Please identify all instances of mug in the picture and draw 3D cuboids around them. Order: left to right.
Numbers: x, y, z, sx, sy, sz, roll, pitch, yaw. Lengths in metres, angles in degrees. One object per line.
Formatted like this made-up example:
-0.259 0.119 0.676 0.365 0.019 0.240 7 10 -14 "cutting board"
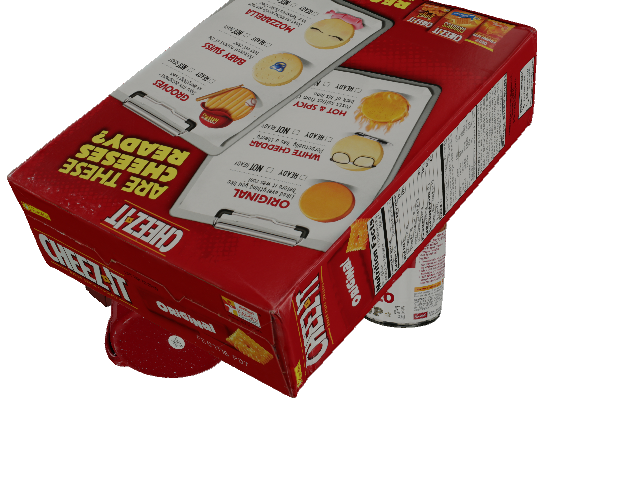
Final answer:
-0.110 0.046 0.735 0.117 0.081 0.093 -35 -50 27 "mug"

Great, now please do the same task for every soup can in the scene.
0.065 0.010 0.843 0.068 0.102 0.068 1 19 -1 "soup can"

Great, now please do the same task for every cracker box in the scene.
-0.016 -0.044 0.530 0.164 0.072 0.213 24 55 30 "cracker box"

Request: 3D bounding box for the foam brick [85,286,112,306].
-0.182 0.023 1.023 0.078 0.051 0.053 -15 25 -30 "foam brick"
